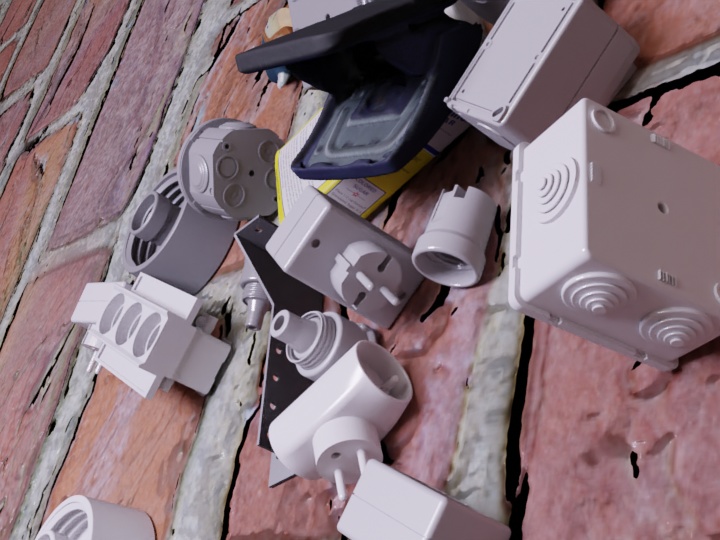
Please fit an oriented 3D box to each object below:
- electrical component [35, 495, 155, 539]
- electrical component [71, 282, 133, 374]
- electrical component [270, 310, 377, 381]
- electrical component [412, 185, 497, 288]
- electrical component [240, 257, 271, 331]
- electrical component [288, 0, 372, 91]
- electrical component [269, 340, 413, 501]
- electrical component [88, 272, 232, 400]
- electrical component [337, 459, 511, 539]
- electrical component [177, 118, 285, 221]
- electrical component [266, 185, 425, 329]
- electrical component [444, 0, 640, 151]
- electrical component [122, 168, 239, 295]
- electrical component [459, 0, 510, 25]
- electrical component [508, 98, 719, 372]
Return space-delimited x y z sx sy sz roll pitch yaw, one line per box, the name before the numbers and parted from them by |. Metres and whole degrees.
electrical component | -0.199 0.210 0.752 0.108 0.060 0.108 -35 38 34
electrical component | -0.214 0.054 0.920 0.083 0.047 0.075 -2 62 54
electrical component | -0.024 0.044 0.643 0.048 0.062 0.048 -35 39 35
electrical component | 0.055 -0.019 0.607 0.040 0.040 0.046 -15 46 49
electrical component | -0.069 0.013 0.760 0.035 0.035 0.061 -18 52 48
electrical component | -0.007 -0.183 0.788 0.100 0.048 0.099 -17 82 48
electrical component | -0.009 0.091 0.598 0.077 0.043 0.079 -44 34 23
electrical component | -0.152 0.052 0.817 0.121 0.063 0.078 17 78 58
electrical component | 0.021 0.140 0.510 0.066 0.047 0.076 15 76 57
electrical component | -0.097 -0.077 0.834 0.051 0.080 0.080 14 76 52
electrical component | 0.000 0.000 0.625 0.047 0.083 0.075 -55 31 7
electrical component | 0.105 -0.110 0.589 0.096 0.061 0.062 -58 31 3
electrical component | -0.157 -0.035 0.901 0.108 0.060 0.108 -36 38 34
electrical component | 0.098 -0.179 0.642 0.080 0.080 0.051 12 79 58
electrical component | 0.114 -0.016 0.462 0.048 0.100 0.099 -42 33 49
